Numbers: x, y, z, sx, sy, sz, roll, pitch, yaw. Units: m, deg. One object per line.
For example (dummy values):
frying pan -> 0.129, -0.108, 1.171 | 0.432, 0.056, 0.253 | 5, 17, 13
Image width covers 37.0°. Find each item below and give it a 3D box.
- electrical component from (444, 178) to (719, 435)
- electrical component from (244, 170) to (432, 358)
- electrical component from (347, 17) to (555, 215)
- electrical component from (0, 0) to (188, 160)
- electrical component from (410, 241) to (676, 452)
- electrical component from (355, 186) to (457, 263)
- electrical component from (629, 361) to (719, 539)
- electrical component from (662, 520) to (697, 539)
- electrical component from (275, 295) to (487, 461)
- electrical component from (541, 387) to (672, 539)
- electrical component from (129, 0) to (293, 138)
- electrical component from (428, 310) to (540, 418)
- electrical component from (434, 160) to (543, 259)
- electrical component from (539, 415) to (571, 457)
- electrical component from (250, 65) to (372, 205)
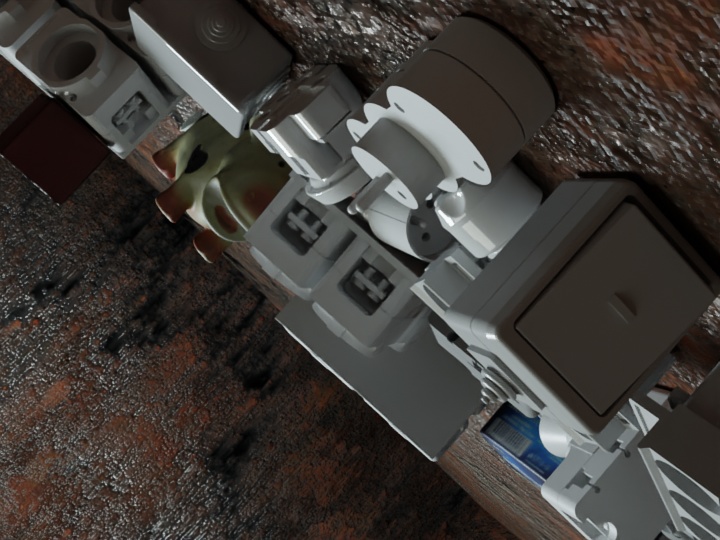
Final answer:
electrical component -> 0.084, 0.017, 0.419 | 0.062, 0.096, 0.061 | 45, 172, -15
electrical component -> 0.000, 0.000, 0.729 | 0.105, 0.060, 0.186 | 41, -173, 11
electrical component -> 0.022, -0.051, 0.443 | 0.052, 0.073, 0.138 | 44, 173, -8
electrical component -> -0.197, -0.176, 0.754 | 0.186, 0.105, 0.060 | 39, 172, 28
electrical component -> 0.094, 0.026, 0.546 | 0.121, 0.063, 0.079 | 43, 173, -1
electrical component -> 0.028, -0.033, 0.628 | 0.043, 0.043, 0.081 | 46, 172, -27
electrical component -> 0.175, 0.092, 0.495 | 0.079, 0.063, 0.121 | 37, 171, 36
electrical component -> 0.214, 0.151, 0.701 | 0.077, 0.044, 0.079 | 48, 171, -38
electrical component -> 0.031, 0.070, 0.964 | 0.186, 0.105, 0.060 | 41, 172, 15
electrical component -> 0.155, 0.114, 0.621 | 0.050, 0.089, 0.056 | 44, 173, -11
electrical component -> -0.089, -0.133, 0.651 | 0.100, 0.048, 0.100 | 43, 173, -5
electrical component -> 0.096, 0.051, 0.721 | 0.089, 0.050, 0.055 | 39, 172, 22
electrical component -> 0.067, -0.021, 0.491 | 0.062, 0.043, 0.043 | 43, 173, -8
electrical component -> 0.167, 0.121, 0.797 | 0.044, 0.044, 0.065 | 44, 168, -10
electrical component -> -0.019, -0.074, 0.594 | 0.057, 0.058, 0.078 | 48, 171, -21
